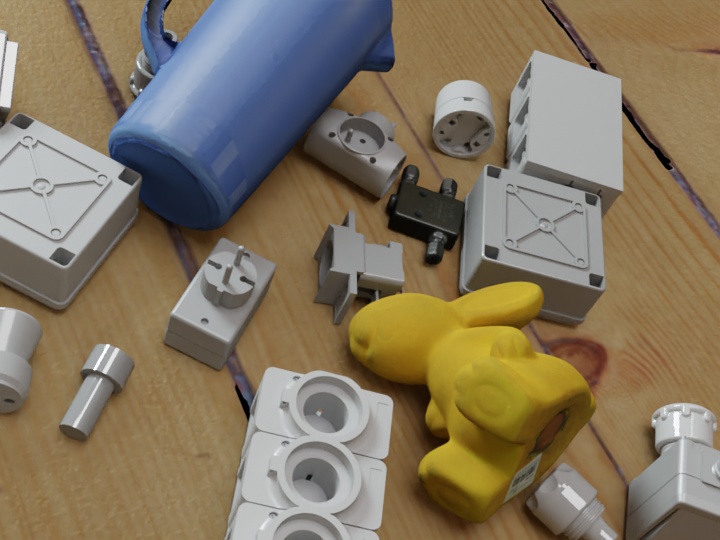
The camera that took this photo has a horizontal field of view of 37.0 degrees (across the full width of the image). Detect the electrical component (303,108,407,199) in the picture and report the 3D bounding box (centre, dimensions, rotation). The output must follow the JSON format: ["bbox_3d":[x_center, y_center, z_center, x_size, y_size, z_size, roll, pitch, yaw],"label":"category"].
[{"bbox_3d":[0.004,-0.109,0.917,0.077,0.044,0.079,32,50,6],"label":"electrical component"}]

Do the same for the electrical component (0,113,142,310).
[{"bbox_3d":[-0.230,-0.043,0.771,0.109,0.056,0.108,27,49,2],"label":"electrical component"}]

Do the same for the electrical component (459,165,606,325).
[{"bbox_3d":[0.142,-0.021,0.890,0.109,0.056,0.108,15,50,-9],"label":"electrical component"}]

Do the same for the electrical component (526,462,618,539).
[{"bbox_3d":[0.151,0.170,0.753,0.062,0.043,0.043,43,52,14],"label":"electrical component"}]

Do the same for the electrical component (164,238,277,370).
[{"bbox_3d":[-0.095,0.013,0.764,0.047,0.075,0.083,27,49,1],"label":"electrical component"}]

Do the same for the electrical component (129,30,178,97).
[{"bbox_3d":[-0.164,-0.170,0.890,0.048,0.062,0.048,10,51,-13],"label":"electrical component"}]

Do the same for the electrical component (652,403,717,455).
[{"bbox_3d":[0.246,0.135,0.816,0.048,0.048,0.062,16,57,-8],"label":"electrical component"}]

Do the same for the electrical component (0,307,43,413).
[{"bbox_3d":[-0.234,0.059,0.698,0.045,0.045,0.055,11,51,-12],"label":"electrical component"}]

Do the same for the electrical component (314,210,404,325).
[{"bbox_3d":[0.000,0.000,0.832,0.064,0.042,0.081,11,51,-17],"label":"electrical component"}]

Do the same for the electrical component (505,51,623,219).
[{"bbox_3d":[0.184,-0.117,0.977,0.089,0.061,0.150,17,50,-7],"label":"electrical component"}]

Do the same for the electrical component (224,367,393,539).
[{"bbox_3d":[-0.034,0.145,0.693,0.089,0.061,0.150,15,50,-9],"label":"electrical component"}]

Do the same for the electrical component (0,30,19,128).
[{"bbox_3d":[-0.289,-0.139,0.805,0.061,0.096,0.061,6,81,-15],"label":"electrical component"}]

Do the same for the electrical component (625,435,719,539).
[{"bbox_3d":[0.235,0.165,0.752,0.062,0.096,0.061,21,50,-4],"label":"electrical component"}]

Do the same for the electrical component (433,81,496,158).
[{"bbox_3d":[0.093,-0.136,0.965,0.055,0.055,0.047,14,47,-10],"label":"electrical component"}]
